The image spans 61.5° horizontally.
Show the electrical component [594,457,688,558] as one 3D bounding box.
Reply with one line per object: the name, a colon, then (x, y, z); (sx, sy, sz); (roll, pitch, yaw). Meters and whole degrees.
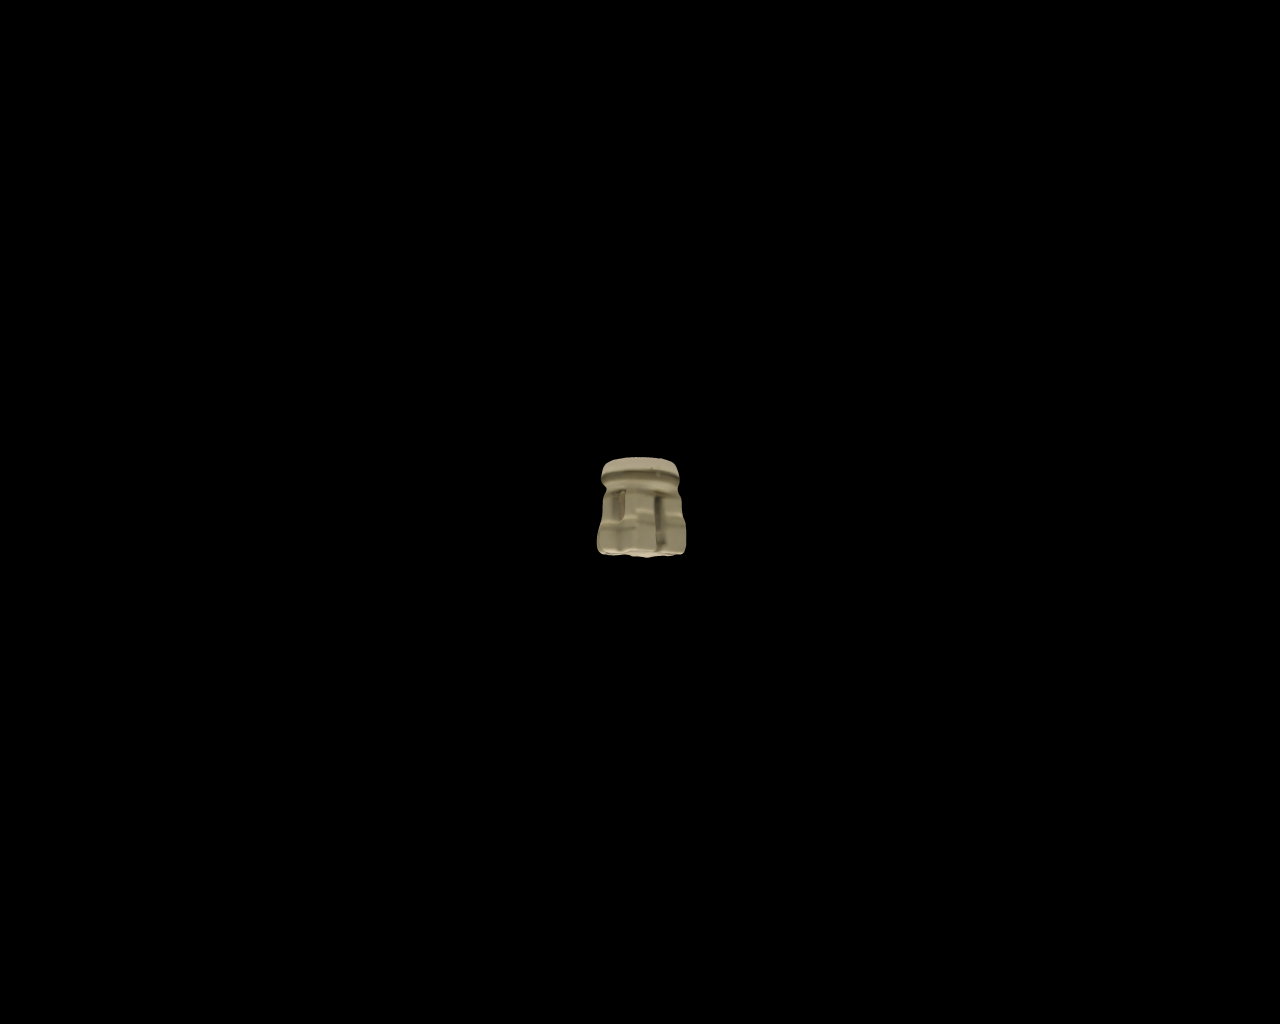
electrical component: (0.001, -0.003, 0.650); (0.066, 0.055, 0.048); (8, -11, -43)
